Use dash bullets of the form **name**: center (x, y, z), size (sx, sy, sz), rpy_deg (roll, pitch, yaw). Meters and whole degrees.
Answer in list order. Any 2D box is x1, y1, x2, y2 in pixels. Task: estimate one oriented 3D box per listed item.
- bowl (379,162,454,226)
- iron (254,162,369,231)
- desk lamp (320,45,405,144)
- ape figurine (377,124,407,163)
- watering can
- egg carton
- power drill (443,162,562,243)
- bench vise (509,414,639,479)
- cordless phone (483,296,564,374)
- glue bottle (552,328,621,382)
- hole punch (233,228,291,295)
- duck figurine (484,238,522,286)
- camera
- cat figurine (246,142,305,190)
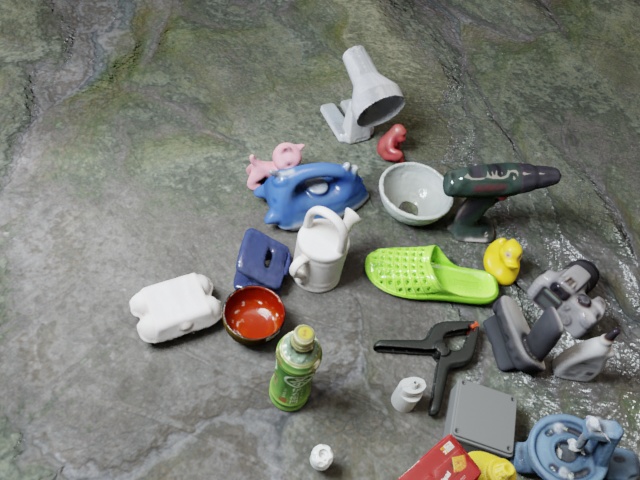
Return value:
- **bowl**: center (0.204, -0.089, 1.263), size (0.167, 0.075, 0.167), rpy_deg (5, 53, -7)
- **iron**: center (-0.001, -0.115, 1.200), size (0.259, 0.141, 0.118), rpy_deg (-12, 57, -19)
- **desk lamp**: center (0.093, -0.325, 1.331), size (0.118, 0.213, 0.203), rpy_deg (-17, 58, -22)
- **ape figurine**: center (0.178, -0.234, 1.356), size (0.076, 0.092, 0.078), rpy_deg (24, 53, 7)
- **watering can**: center (0.008, 0.003, 1.081), size (0.101, 0.194, 0.173), rpy_deg (21, 53, 5)
- **egg carton**: center (-0.254, 0.123, 1.019), size (0.150, 0.069, 0.107), rpy_deg (-18, 59, -23)
- **power drill**: center (0.359, -0.084, 1.205), size (0.230, 0.208, 0.075), rpy_deg (3, 53, -9)
- **bench vise**: center (0.432, 0.324, 0.906), size (0.208, 0.220, 0.121), rpy_deg (-3, 54, -13)
- **cordless phone**: center (0.384, 0.152, 1.048), size (0.094, 0.185, 0.147), rpy_deg (-6, 55, -15)
- **glue bottle**: center (0.493, 0.205, 1.037), size (0.078, 0.173, 0.037), rpy_deg (11, 52, -2)
- **hole punch**: center (-0.107, 0.042, 1.094), size (0.101, 0.091, 0.108), rpy_deg (12, 52, -2)
- **duck figurine**: center (0.393, 0.032, 1.202), size (0.077, 0.086, 0.104), rpy_deg (8, 53, -5)
- **camera**: center (0.525, 0.101, 1.167), size (0.137, 0.101, 0.143), rpy_deg (-31, 64, -29)
- **cat figurine**: center (-0.094, -0.169, 1.238), size (0.128, 0.118, 0.067), rpy_deg (-5, 54, -14)
